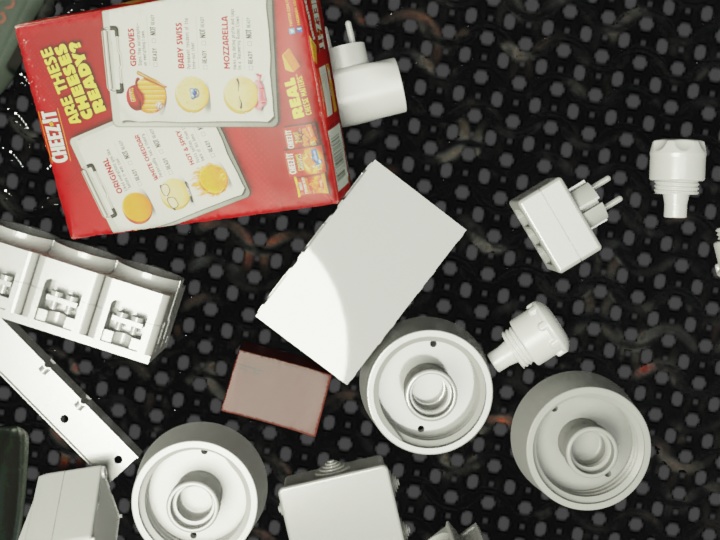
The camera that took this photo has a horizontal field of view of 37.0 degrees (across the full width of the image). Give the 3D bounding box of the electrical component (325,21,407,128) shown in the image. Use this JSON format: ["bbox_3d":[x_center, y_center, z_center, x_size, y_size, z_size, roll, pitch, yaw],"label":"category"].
[{"bbox_3d":[-0.010,-0.153,0.840,0.077,0.044,0.079,-14,94,0],"label":"electrical component"}]

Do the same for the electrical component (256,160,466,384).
[{"bbox_3d":[0.000,0.000,0.843,0.089,0.061,0.150,37,93,-4],"label":"electrical component"}]

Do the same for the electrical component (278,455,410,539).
[{"bbox_3d":[-0.012,0.202,0.865,0.100,0.048,0.099,-13,94,0],"label":"electrical component"}]

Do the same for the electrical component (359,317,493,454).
[{"bbox_3d":[0.054,0.094,0.852,0.108,0.060,0.108,0,94,-1],"label":"electrical component"}]

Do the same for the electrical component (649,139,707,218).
[{"bbox_3d":[0.251,-0.072,0.853,0.043,0.043,0.062,1,96,-1],"label":"electrical component"}]

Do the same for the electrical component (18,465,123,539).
[{"bbox_3d":[-0.226,0.200,0.842,0.061,0.096,0.061,-9,124,-1],"label":"electrical component"}]

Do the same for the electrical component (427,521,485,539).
[{"bbox_3d":[0.077,0.252,0.834,0.079,0.121,0.063,-37,96,2],"label":"electrical component"}]

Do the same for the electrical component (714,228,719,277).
[{"bbox_3d":[0.304,-0.025,0.857,0.048,0.048,0.062,-13,87,0],"label":"electrical component"}]

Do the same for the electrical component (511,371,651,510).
[{"bbox_3d":[0.179,0.139,0.858,0.108,0.060,0.108,0,94,-1],"label":"electrical component"}]

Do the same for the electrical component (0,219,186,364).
[{"bbox_3d":[-0.217,0.014,0.826,0.150,0.089,0.061,18,94,-2],"label":"electrical component"}]

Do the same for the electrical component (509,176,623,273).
[{"bbox_3d":[0.170,-0.046,0.851,0.077,0.047,0.065,-31,94,1],"label":"electrical component"}]

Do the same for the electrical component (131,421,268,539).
[{"bbox_3d":[-0.129,0.180,0.855,0.108,0.060,0.108,0,94,-1],"label":"electrical component"}]

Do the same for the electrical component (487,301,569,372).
[{"bbox_3d":[0.132,0.058,0.860,0.062,0.048,0.048,-34,94,8],"label":"electrical component"}]
